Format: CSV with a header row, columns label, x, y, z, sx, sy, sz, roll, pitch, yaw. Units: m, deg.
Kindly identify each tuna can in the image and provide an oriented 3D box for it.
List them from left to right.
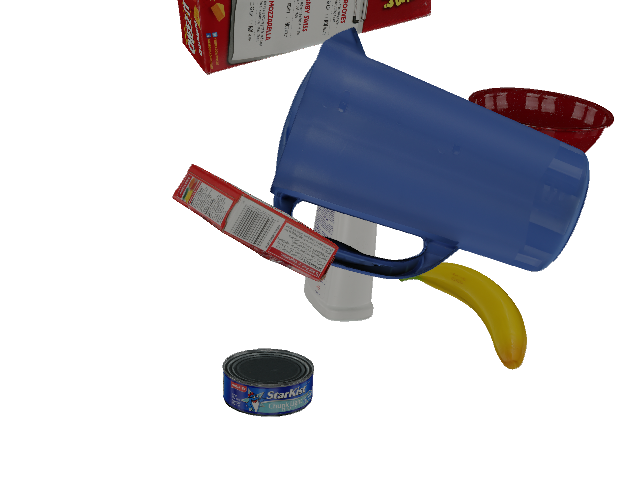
label,x,y,z,sx,sy,sz,roll,pitch,yaw
tuna can,-0.049,0.133,0.999,0.086,0.034,0.086,2,16,-1

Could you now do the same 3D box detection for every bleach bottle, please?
label,x,y,z,sx,sy,sz,roll,pitch,yaw
bleach bottle,0.033,-0.039,1.242,0.068,0.251,0.103,-1,21,-23

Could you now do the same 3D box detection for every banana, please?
label,x,y,z,sx,sy,sz,roll,pitch,yaw
banana,0.164,0.069,1.117,0.069,0.037,0.198,-35,38,-13

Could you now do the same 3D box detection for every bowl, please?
label,x,y,z,sx,sy,sz,roll,pitch,yaw
bowl,0.243,-0.125,1.199,0.162,0.055,0.162,5,23,-2

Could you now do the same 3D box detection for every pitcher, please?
label,x,y,z,sx,sy,sz,roll,pitch,yaw
pitcher,0.084,-0.053,0.871,0.243,0.149,0.145,20,40,-2

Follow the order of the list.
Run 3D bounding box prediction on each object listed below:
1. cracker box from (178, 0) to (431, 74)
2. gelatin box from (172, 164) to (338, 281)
label,x,y,z,sx,sy,sz,roll,pitch,yaw
cracker box,-0.015,-0.246,0.879,0.213,0.164,0.072,-19,43,-18
gelatin box,-0.042,-0.011,0.694,0.089,0.030,0.073,29,2,-37
